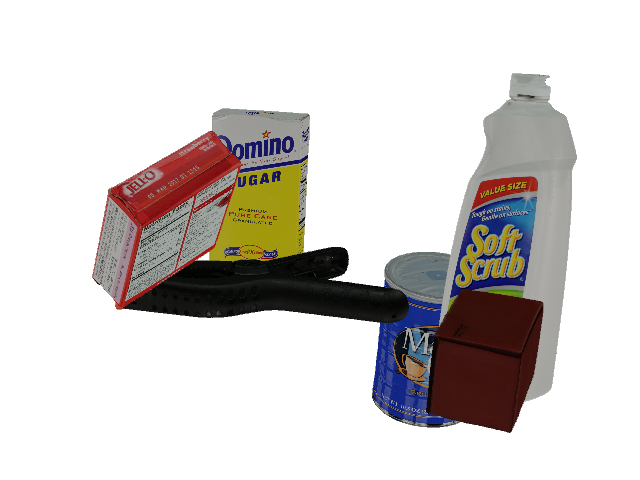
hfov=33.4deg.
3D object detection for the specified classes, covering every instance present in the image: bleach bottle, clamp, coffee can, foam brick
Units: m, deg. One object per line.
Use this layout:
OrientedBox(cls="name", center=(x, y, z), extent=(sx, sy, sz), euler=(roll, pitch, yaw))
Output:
OrientedBox(cls="bleach bottle", center=(0.147, -0.006, 0.846), extent=(0.103, 0.251, 0.067), euler=(13, 15, 40))
OrientedBox(cls="clamp", center=(-0.046, 0.036, 0.803), extent=(0.209, 0.036, 0.165), euler=(-3, 12, -21))
OrientedBox(cls="coffee can", center=(0.107, 0.095, 1.040), extent=(0.103, 0.140, 0.103), euler=(4, 24, -2))
OrientedBox(cls="foam brick", center=(0.099, 0.069, 0.637), extent=(0.053, 0.051, 0.078), euler=(10, 22, 19))

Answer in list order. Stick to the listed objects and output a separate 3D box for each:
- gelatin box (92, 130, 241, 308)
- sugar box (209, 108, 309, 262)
OrientedBox(cls="gelatin box", center=(-0.086, -0.011, 0.591), extent=(0.073, 0.030, 0.089), euler=(-36, -18, -33))
OrientedBox(cls="sugar box", center=(-0.062, -0.040, 1.060), extent=(0.093, 0.176, 0.048), euler=(4, 16, 10))
